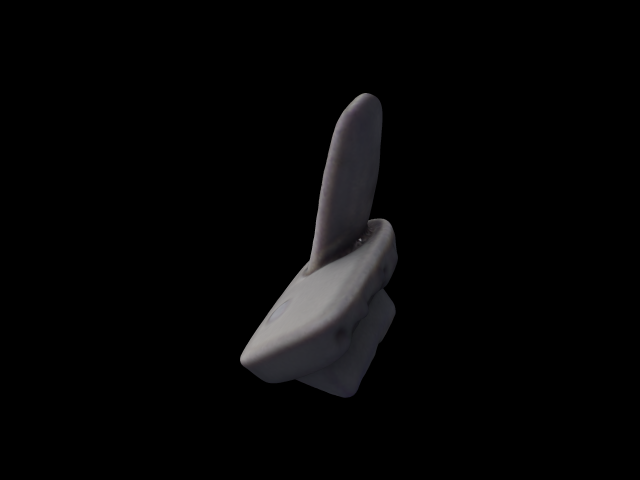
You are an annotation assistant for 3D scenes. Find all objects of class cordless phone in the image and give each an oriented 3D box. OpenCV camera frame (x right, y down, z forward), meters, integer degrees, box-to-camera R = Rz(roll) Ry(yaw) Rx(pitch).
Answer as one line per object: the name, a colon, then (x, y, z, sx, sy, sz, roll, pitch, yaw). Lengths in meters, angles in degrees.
cordless phone: (0.004, 0.001, 0.400, 0.094, 0.185, 0.148, 11, 36, 16)
